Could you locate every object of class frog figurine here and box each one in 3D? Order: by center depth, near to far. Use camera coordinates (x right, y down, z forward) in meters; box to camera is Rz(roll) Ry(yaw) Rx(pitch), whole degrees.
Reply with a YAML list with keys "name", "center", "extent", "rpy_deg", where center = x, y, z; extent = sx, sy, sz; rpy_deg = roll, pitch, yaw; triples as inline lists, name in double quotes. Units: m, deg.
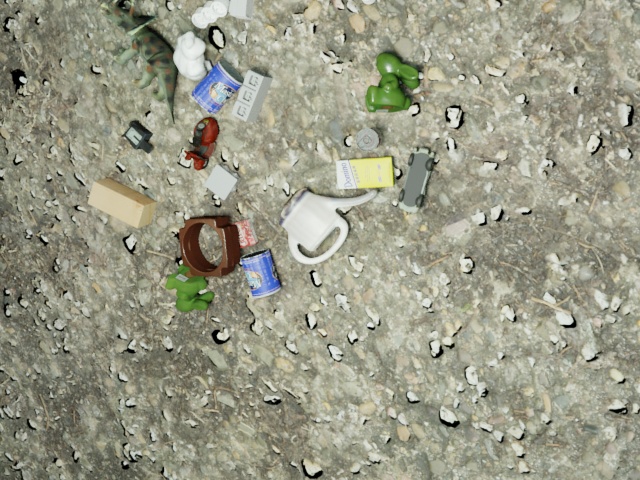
- name: "frog figurine"
  center: [-0.405, -0.574, 1.605]
  extent: [0.122, 0.160, 0.137]
  rpy_deg: [-13, 94, 3]

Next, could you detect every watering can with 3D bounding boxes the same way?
- name: "watering can"
  center: [0.005, -0.082, 1.636]
  extent: [0.225, 0.105, 0.343]
  rpy_deg: [41, 108, 4]
